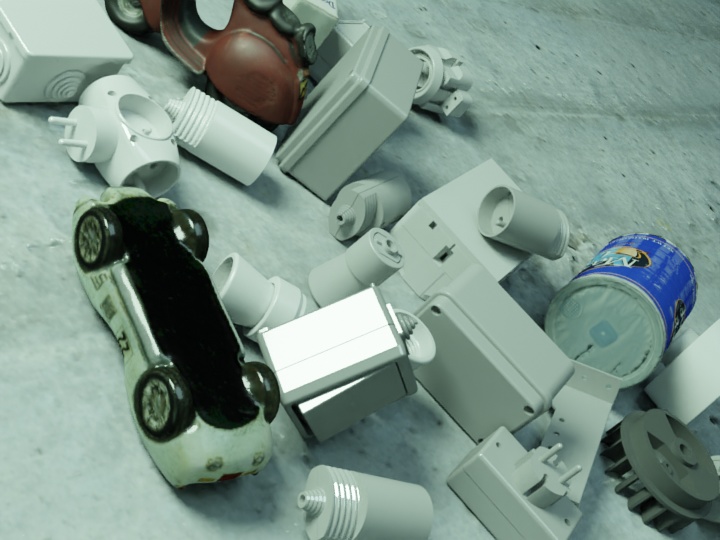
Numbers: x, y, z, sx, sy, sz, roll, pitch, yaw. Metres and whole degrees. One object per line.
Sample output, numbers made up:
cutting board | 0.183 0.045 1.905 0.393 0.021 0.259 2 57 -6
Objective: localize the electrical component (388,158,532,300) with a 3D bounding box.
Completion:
electrical component | 0.094 -0.027 0.909 0.089 0.061 0.150 48 33 6

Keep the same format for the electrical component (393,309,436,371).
electrical component | 0.018 0.060 0.735 0.045 0.055 0.045 28 36 -23

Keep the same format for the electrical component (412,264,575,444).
electrical component | 0.087 0.064 0.780 0.113 0.078 0.057 47 47 4

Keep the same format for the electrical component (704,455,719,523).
electrical component | 0.315 0.191 0.915 0.047 0.055 0.055 26 37 -33

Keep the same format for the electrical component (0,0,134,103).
electrical component | -0.218 -0.159 0.731 0.100 0.048 0.099 -13 62 -52

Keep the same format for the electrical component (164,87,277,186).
electrical component | -0.107 -0.101 0.791 0.081 0.043 0.043 30 35 -21

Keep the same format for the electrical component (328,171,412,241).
electrical component | 0.004 -0.050 0.854 0.043 0.043 0.081 49 33 8

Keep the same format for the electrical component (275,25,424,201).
electrical component | -0.007 -0.128 0.871 0.056 0.109 0.108 38 33 -15

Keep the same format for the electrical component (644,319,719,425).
electrical component | 0.306 0.088 0.974 0.060 0.108 0.108 47 32 15

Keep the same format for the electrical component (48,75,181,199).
electrical component | -0.167 -0.089 0.711 0.079 0.044 0.077 -1 53 -48

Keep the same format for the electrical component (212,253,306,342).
electrical component | -0.069 0.021 0.695 0.055 0.045 0.045 30 35 -21

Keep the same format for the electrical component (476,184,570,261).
electrical component | 0.138 -0.036 0.867 0.081 0.043 0.043 19 41 -34

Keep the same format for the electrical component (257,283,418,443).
electrical component | -0.006 0.058 0.664 0.061 0.096 0.061 70 -3 -59

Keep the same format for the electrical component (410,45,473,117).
electrical component | 0.071 -0.191 1.073 0.057 0.058 0.078 3 50 -49

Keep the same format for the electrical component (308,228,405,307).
electrical component | 0.000 0.000 0.770 0.044 0.065 0.044 33 35 -27

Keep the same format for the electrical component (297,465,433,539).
electrical component | -0.001 0.141 0.635 0.081 0.043 0.043 19 40 -34

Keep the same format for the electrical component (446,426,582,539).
electrical component | 0.117 0.145 0.729 0.083 0.075 0.047 48 33 6

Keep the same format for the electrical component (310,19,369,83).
electrical component | -0.007 -0.185 0.985 0.096 0.061 0.062 46 31 18
